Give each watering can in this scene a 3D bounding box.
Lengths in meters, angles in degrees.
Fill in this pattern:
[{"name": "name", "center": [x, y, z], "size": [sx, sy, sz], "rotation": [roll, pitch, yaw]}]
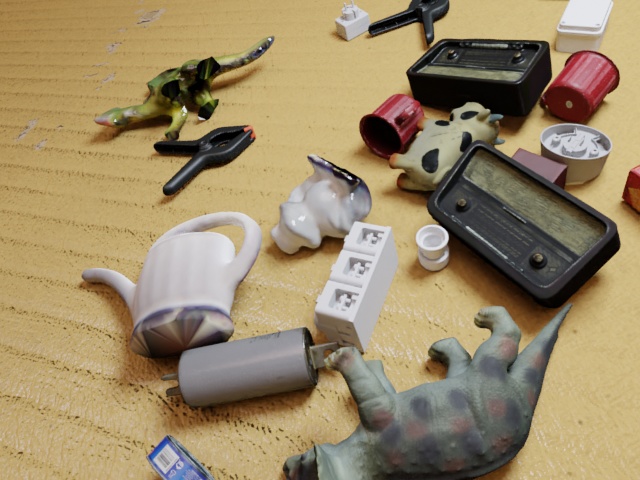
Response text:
[{"name": "watering can", "center": [-0.239, 0.076, 0.780], "size": [0.346, 0.102, 0.230], "rotation": [-20, 48, 17]}]

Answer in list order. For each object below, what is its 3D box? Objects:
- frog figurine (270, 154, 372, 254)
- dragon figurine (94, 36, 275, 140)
[{"name": "frog figurine", "center": [0.002, -0.041, 0.817], "size": [0.139, 0.122, 0.158], "rotation": [33, 103, 26]}, {"name": "dragon figurine", "center": [-0.310, -0.358, 1.155], "size": [0.414, 0.119, 0.246], "rotation": [-39, 44, -17]}]
